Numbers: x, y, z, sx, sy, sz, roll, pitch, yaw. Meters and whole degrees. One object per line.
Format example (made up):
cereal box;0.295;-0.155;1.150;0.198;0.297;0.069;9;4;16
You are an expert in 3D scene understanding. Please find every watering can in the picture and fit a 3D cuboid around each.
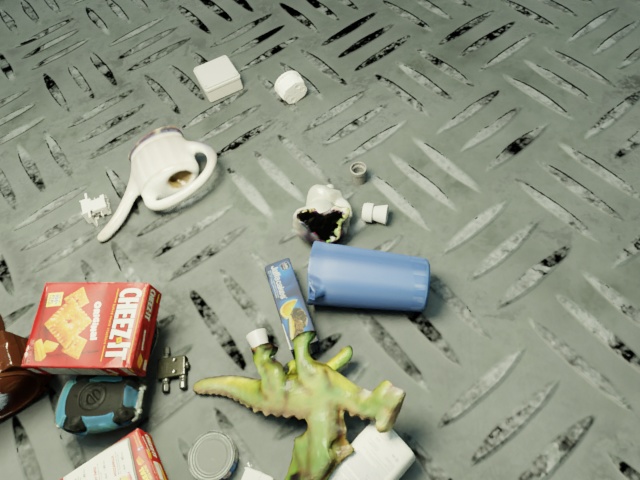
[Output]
watering can;-0.422;-0.154;1.284;0.348;0.102;0.228;-31;57;-2

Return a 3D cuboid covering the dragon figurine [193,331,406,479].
dragon figurine;-0.044;0.308;0.913;0.408;0.120;0.249;-22;50;13

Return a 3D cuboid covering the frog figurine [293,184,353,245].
frog figurine;0.004;-0.059;1.181;0.137;0.121;0.162;-22;21;3
